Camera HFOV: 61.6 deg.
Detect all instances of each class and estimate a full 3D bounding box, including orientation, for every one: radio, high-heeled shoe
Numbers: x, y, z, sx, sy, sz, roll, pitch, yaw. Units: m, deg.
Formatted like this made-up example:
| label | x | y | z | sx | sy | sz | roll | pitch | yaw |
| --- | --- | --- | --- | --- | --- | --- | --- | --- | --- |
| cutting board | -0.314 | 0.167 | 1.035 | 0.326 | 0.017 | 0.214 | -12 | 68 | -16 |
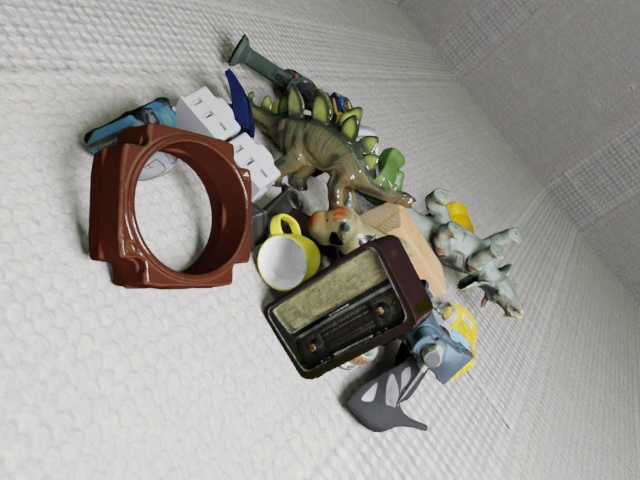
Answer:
| label | x | y | z | sx | sy | sz | roll | pitch | yaw |
| --- | --- | --- | --- | --- | --- | --- | --- | --- | --- |
| radio | 0.038 | 0.101 | 0.771 | 0.073 | 0.229 | 0.131 | -17 | 75 | -55 |
| high-heeled shoe | 0.109 | 0.217 | 0.894 | 0.145 | 0.086 | 0.249 | 24 | 29 | -11 |

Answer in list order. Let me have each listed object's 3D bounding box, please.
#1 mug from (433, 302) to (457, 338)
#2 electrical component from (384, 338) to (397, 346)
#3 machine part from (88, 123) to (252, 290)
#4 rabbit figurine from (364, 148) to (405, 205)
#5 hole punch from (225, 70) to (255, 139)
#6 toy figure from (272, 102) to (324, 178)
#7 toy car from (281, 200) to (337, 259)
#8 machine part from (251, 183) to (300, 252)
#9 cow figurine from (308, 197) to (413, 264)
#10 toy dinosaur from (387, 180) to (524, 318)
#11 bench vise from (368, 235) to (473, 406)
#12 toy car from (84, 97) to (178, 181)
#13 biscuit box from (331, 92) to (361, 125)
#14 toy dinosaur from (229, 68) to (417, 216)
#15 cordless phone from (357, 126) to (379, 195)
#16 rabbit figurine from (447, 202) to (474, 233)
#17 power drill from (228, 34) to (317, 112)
| label | x | y | z | sx | sy | sz | roll | pitch | yaw |
| --- | --- | --- | --- | --- | --- | --- | --- | --- | --- |
| mug | 0.218 | 0.158 | 1.056 | 0.081 | 0.109 | 0.107 | 36 | 21 | -13 |
| electrical component | 0.113 | 0.126 | 0.998 | 0.115 | 0.058 | 0.134 | 46 | 31 | -2 |
| machine part | -0.184 | -0.037 | 0.693 | 0.201 | 0.087 | 0.201 | 6 | 81 | -48 |
| rabbit figurine | 0.167 | -0.105 | 1.257 | 0.170 | 0.121 | 0.159 | 48 | 32 | -32 |
| hole punch | -0.156 | -0.232 | 0.968 | 0.116 | 0.092 | 0.142 | 46 | -3 | -3 |
| toy figure | -0.046 | -0.215 | 1.135 | 0.180 | 0.082 | 0.089 | 56 | 30 | 5 |
| toy car | -0.002 | -0.003 | 0.992 | 0.202 | 0.053 | 0.089 | 27 | 49 | -31 |
| machine part | -0.083 | -0.042 | 0.889 | 0.039 | 0.084 | 0.139 | 18 | 43 | 26 |
| cow figurine | 0.069 | 0.004 | 0.920 | 0.195 | 0.127 | 0.085 | 23 | 50 | -14 |
| toy dinosaur | 0.287 | 0.011 | 1.171 | 0.405 | 0.192 | 0.131 | 33 | 52 | -2 |
| bench vise | 0.124 | 0.115 | 0.855 | 0.240 | 0.129 | 0.224 | 43 | 22 | -3 |
| toy car | -0.259 | -0.139 | 0.787 | 0.162 | 0.109 | 0.102 | -77 | 147 | -65 |
| biscuit box | 0.068 | -0.278 | 1.359 | 0.059 | 0.063 | 0.203 | 10 | 49 | -45 |
| toy dinosaur | -0.021 | -0.185 | 1.022 | 0.472 | 0.198 | 0.105 | 29 | 15 | 20 |
| cordless phone | 0.060 | -0.165 | 1.175 | 0.147 | 0.088 | 0.184 | 1 | 52 | -8 |
| rabbit figurine | 0.286 | -0.010 | 1.330 | 0.173 | 0.122 | 0.162 | 13 | 55 | -25 |
| power drill | -0.095 | -0.364 | 1.179 | 0.207 | 0.086 | 0.232 | 22 | 18 | -21 |
